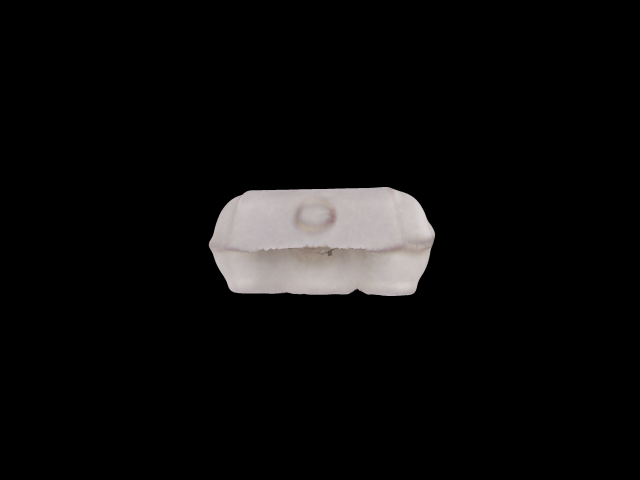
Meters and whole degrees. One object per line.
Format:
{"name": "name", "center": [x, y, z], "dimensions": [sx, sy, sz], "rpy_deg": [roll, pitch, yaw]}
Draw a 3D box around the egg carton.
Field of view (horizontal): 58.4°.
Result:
{"name": "egg carton", "center": [0.004, 0.001, 0.400], "dimensions": [0.150, 0.069, 0.107], "rpy_deg": [0, 0, 9]}
